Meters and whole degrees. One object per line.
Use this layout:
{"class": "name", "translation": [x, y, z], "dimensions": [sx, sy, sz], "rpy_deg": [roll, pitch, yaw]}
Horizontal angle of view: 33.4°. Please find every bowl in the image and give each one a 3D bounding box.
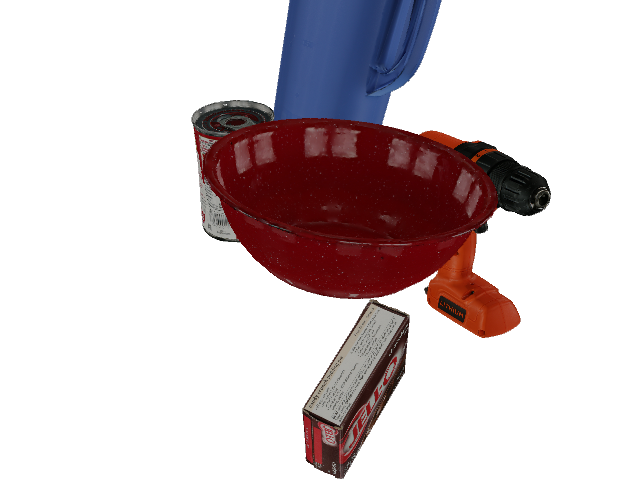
{"class": "bowl", "translation": [0.014, -0.013, 0.593], "dimensions": [0.162, 0.055, 0.162], "rpy_deg": [6, 27, -3]}

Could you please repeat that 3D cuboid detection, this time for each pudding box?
{"class": "pudding box", "translation": [0.028, 0.115, 0.824], "dimensions": [0.039, 0.113, 0.090], "rpy_deg": [23, -32, 16]}

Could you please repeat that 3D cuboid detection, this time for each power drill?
{"class": "power drill", "translation": [0.156, -0.004, 1.042], "dimensions": [0.057, 0.188, 0.185], "rpy_deg": [-16, 26, -25]}

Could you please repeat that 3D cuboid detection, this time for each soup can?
{"class": "soup can", "translation": [-0.070, -0.058, 0.895], "dimensions": [0.068, 0.102, 0.068], "rpy_deg": [-1, 30, 1]}

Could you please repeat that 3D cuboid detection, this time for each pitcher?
{"class": "pitcher", "translation": [0.032, -0.199, 1.045], "dimensions": [0.145, 0.243, 0.149], "rpy_deg": [12, 19, -1]}
